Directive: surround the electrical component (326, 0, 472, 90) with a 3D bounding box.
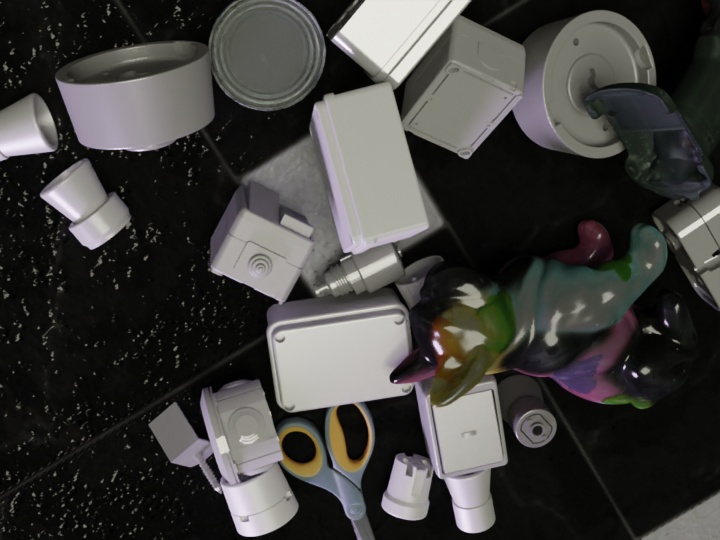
[{"bbox_3d":[0.034,-0.192,0.780,0.057,0.078,0.113,39,99,-14],"label":"electrical component"}]

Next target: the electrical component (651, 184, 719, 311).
[{"bbox_3d":[0.292,-0.023,0.882,0.059,0.053,0.095,-34,109,4],"label":"electrical component"}]

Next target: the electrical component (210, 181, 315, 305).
[{"bbox_3d":[-0.073,-0.022,0.809,0.062,0.096,0.061,26,102,-15],"label":"electrical component"}]

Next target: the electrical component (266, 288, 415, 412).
[{"bbox_3d":[-0.016,0.064,0.866,0.113,0.057,0.078,-8,109,-5],"label":"electrical component"}]

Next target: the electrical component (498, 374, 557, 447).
[{"bbox_3d":[0.140,0.120,0.901,0.044,0.065,0.044,-2,108,-7],"label":"electrical component"}]

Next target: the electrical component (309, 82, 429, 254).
[{"bbox_3d":[0.005,-0.071,0.785,0.056,0.109,0.108,-15,89,-5],"label":"electrical component"}]

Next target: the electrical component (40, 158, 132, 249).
[{"bbox_3d":[-0.206,-0.049,0.810,0.045,0.045,0.055,-36,109,4],"label":"electrical component"}]

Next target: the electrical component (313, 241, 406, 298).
[{"bbox_3d":[0.000,0.000,0.857,0.078,0.040,0.040,-26,109,1],"label":"electrical component"}]

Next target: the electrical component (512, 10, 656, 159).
[{"bbox_3d":[0.164,-0.140,0.818,0.108,0.060,0.108,-4,99,-28],"label":"electrical component"}]

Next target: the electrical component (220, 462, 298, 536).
[{"bbox_3d":[-0.085,0.187,0.898,0.055,0.055,0.047,-21,105,-1],"label":"electrical component"}]

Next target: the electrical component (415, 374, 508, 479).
[{"bbox_3d":[0.083,0.118,0.895,0.062,0.061,0.096,-12,109,-4],"label":"electrical component"}]

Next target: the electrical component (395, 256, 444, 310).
[{"bbox_3d":[0.066,0.034,0.875,0.043,0.043,0.081,-29,109,2],"label":"electrical component"}]

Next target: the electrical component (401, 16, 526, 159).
[{"bbox_3d":[0.073,-0.134,0.804,0.062,0.061,0.096,22,142,-16],"label":"electrical component"}]

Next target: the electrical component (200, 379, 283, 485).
[{"bbox_3d":[-0.095,0.128,0.865,0.051,0.080,0.080,-17,109,-8],"label":"electrical component"}]

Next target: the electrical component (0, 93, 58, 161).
[{"bbox_3d":[-0.261,-0.099,0.789,0.065,0.044,0.044,-17,109,3],"label":"electrical component"}]

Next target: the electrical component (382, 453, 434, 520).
[{"bbox_3d":[0.042,0.185,0.923,0.040,0.040,0.046,10,100,-11],"label":"electrical component"}]

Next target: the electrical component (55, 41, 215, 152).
[{"bbox_3d":[-0.155,-0.119,0.764,0.108,0.108,0.060,-10,115,-4],"label":"electrical component"}]

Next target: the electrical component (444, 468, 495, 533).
[{"bbox_3d":[0.096,0.194,0.933,0.044,0.044,0.065,-14,114,-3],"label":"electrical component"}]
